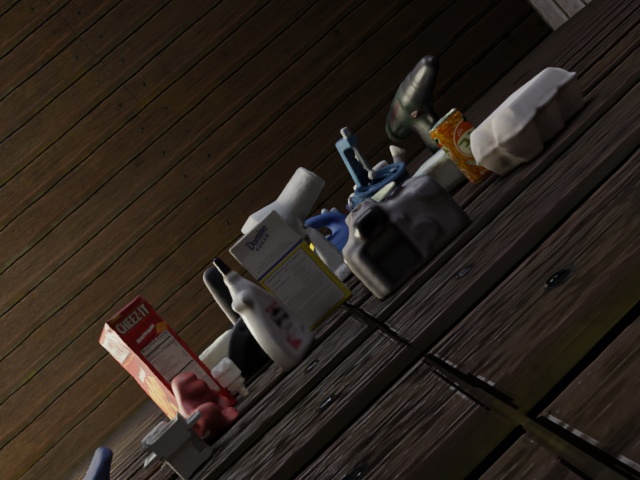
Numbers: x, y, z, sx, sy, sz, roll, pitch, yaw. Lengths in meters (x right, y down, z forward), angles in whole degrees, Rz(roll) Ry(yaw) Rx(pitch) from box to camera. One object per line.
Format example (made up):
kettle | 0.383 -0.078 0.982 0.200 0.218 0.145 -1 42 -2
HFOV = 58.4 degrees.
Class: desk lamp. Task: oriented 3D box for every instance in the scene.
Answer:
desk lamp | -0.011 -0.017 1.080 0.203 0.213 0.118 -42 2 2

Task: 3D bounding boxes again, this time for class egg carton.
egg carton | 0.261 -0.151 0.726 0.150 0.069 0.107 -43 2 -23

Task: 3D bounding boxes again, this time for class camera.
camera | 0.089 -0.015 0.706 0.143 0.101 0.137 -42 2 3

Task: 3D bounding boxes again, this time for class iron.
iron | 0.011 0.004 1.233 0.259 0.141 0.118 -44 3 -36

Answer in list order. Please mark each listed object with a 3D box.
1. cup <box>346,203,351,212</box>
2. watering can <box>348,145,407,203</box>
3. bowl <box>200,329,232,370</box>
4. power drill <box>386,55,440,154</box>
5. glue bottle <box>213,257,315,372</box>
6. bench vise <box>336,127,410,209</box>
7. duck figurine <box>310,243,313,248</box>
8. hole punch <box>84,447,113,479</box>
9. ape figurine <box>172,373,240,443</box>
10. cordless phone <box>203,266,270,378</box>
cup | 0.129 -0.081 1.467 0.091 0.095 0.118 -42 2 5
watering can | 0.132 -0.146 1.341 0.173 0.194 0.101 -43 2 -16
bowl | -0.212 0.257 1.125 0.167 0.075 0.167 -42 2 2
power drill | 0.227 -0.232 1.136 0.076 0.208 0.229 -43 2 -25
glue bottle | -0.081 0.089 0.752 0.037 0.173 0.078 -41 3 22
bench vise | 0.091 -0.119 1.193 0.207 0.220 0.122 -40 3 45
duck figurine | 0.014 0.033 1.386 0.077 0.086 0.104 -43 2 -14
hole punch | -0.280 0.326 0.722 0.101 0.091 0.108 -44 3 -32
ape figurine | -0.156 0.212 0.745 0.076 0.092 0.078 -42 2 17
cordless phone | -0.153 0.135 0.991 0.094 0.185 0.148 -42 2 15
